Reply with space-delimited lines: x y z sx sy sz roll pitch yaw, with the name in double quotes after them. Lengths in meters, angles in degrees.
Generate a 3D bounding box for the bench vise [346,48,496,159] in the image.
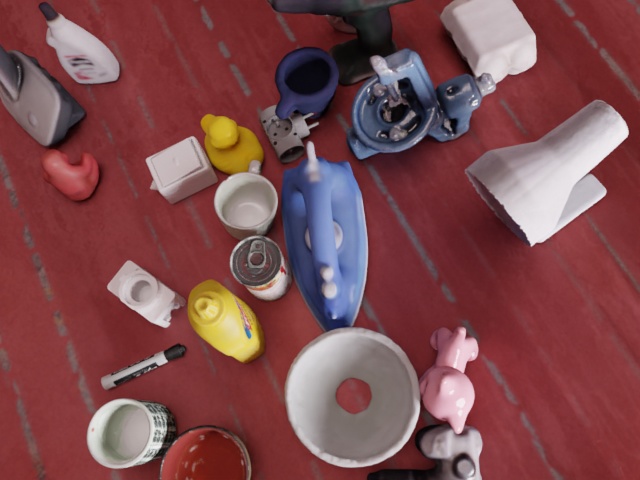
0.128 -0.203 0.766 0.207 0.220 0.121 -34 73 -5 "bench vise"

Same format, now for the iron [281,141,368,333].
0.007 0.003 0.756 0.118 0.141 0.258 -9 73 3 "iron"

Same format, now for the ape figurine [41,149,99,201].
-0.377 -0.104 0.850 0.077 0.092 0.076 -7 73 3 "ape figurine"

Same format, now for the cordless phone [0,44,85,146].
-0.451 -0.236 0.848 0.147 0.185 0.094 40 81 15 "cordless phone"

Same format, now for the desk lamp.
0.280 -0.076 0.716 0.203 0.214 0.118 -36 73 -6 "desk lamp"

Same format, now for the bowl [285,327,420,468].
0.042 0.199 0.728 0.167 0.075 0.167 -1 73 5 "bowl"

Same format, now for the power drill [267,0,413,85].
0.051 -0.314 0.812 0.229 0.208 0.075 -20 72 -1 "power drill"

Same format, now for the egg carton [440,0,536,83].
0.255 -0.308 0.864 0.107 0.069 0.150 -25 73 -2 "egg carton"

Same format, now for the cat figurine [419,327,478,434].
0.160 0.167 0.704 0.067 0.118 0.128 15 75 10 "cat figurine"

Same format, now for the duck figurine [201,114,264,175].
-0.133 -0.146 0.843 0.104 0.086 0.077 39 80 15 "duck figurine"

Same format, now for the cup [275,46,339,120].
-0.022 -0.212 0.848 0.091 0.095 0.118 31 79 14 "cup"

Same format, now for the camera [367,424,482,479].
0.124 0.293 0.679 0.136 0.101 0.143 -1 73 5 "camera"

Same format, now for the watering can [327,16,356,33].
0.051 -0.415 0.850 0.100 0.194 0.173 15 75 10 "watering can"

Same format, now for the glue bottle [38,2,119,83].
-0.373 -0.298 0.865 0.078 0.173 0.037 -6 73 4 "glue bottle"
